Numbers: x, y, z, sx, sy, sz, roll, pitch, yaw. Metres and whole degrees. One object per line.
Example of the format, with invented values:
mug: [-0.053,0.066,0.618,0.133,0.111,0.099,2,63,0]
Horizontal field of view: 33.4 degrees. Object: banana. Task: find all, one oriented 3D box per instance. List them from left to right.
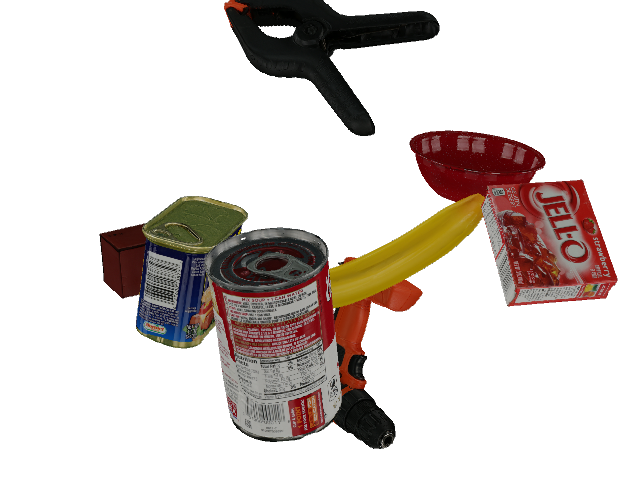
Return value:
banana: [0.058,0.018,0.925,0.198,0.037,0.069,-26,-15,9]

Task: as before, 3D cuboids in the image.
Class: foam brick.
foam brick: [-0.169,0.016,1.042,0.078,0.051,0.053,-14,24,-28]

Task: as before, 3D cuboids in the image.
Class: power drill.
power drill: [0.049,0.127,1.244,0.057,0.188,0.185,13,14,-41]

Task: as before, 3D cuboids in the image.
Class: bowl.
bowl: [0.183,-0.082,1.272,0.162,0.055,0.162,5,22,-2]

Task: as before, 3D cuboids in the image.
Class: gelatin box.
gelatin box: [0.159,0.000,0.753,0.073,0.089,0.030,-4,-33,-8]

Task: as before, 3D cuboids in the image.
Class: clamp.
clamp: [0.006,-0.161,0.847,0.172,0.120,0.039,34,-25,21]

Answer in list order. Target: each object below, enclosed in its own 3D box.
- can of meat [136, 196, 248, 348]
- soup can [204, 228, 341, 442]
can of meat: [-0.098,0.023,0.807,0.057,0.084,0.102,15,21,10]
soup can: [-0.025,0.053,0.599,0.068,0.102,0.068,-5,27,2]
